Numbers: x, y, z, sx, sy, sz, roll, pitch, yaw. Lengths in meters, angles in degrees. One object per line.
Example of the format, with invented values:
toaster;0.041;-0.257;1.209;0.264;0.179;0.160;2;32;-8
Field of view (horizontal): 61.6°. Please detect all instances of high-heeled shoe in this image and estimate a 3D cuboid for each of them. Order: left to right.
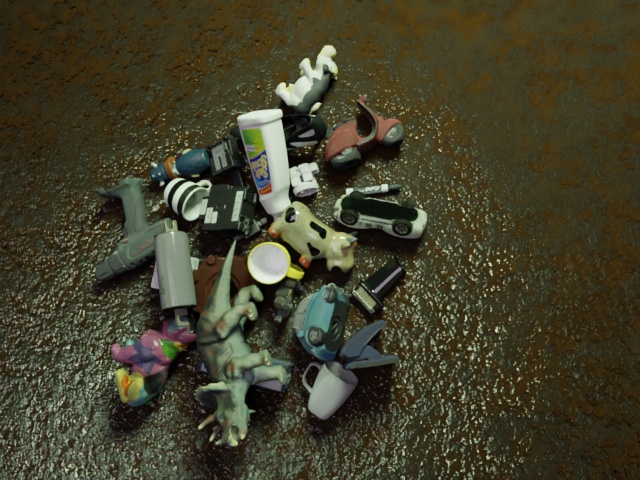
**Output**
high-heeled shoe;-0.103;-0.243;1.191;0.249;0.145;0.086;5;84;12

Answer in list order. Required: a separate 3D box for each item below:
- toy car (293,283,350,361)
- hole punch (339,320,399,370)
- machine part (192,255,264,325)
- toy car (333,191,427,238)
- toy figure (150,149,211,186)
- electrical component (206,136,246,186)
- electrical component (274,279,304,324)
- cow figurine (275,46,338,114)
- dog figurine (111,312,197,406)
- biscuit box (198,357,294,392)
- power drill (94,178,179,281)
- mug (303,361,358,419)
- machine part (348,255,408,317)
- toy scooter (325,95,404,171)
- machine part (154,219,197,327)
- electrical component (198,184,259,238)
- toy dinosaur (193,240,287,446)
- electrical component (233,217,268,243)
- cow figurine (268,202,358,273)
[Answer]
toy car;-0.005;0.171;1.146;0.103;0.109;0.161;4;76;31
hole punch;0.094;0.218;1.105;0.116;0.142;0.092;-12;83;-3
machine part;-0.212;0.116;1.221;0.179;0.056;0.179;-1;85;12
toy car;0.128;-0.054;1.155;0.202;0.056;0.073;12;51;14
toy figure;-0.332;-0.172;1.281;0.155;0.057;0.064;-15;75;16
electrical component;-0.214;-0.173;1.247;0.075;0.047;0.119;-14;85;35
electrical component;-0.069;0.128;1.170;0.045;0.102;0.078;4;110;15
cow figurine;-0.011;-0.358;1.223;0.167;0.068;0.098;-43;82;8
dog figurine;-0.347;0.260;1.212;0.219;0.108;0.191;-17;79;8
biscuit box;-0.164;0.280;1.188;0.203;0.062;0.059;11;87;14
power drill;-0.465;-0.033;1.284;0.232;0.086;0.207;-23;75;8
mug;0.010;0.316;1.136;0.110;0.081;0.107;28;98;9
machine part;0.132;0.094;1.156;0.139;0.039;0.084;-48;68;6
toy scooter;0.084;-0.242;1.185;0.184;0.075;0.135;-25;79;6
machine part;-0.321;0.070;1.184;0.079;0.079;0.243;-12;76;11
electrical component;-0.213;-0.066;1.223;0.134;0.058;0.115;2;71;29
toy dinosaur;-0.195;0.217;1.118;0.192;0.131;0.405;-21;67;5
electrical component;-0.168;-0.037;1.245;0.094;0.021;0.063;-31;77;8
cow figurine;-0.002;-0.004;1.166;0.195;0.085;0.127;43;106;-3
